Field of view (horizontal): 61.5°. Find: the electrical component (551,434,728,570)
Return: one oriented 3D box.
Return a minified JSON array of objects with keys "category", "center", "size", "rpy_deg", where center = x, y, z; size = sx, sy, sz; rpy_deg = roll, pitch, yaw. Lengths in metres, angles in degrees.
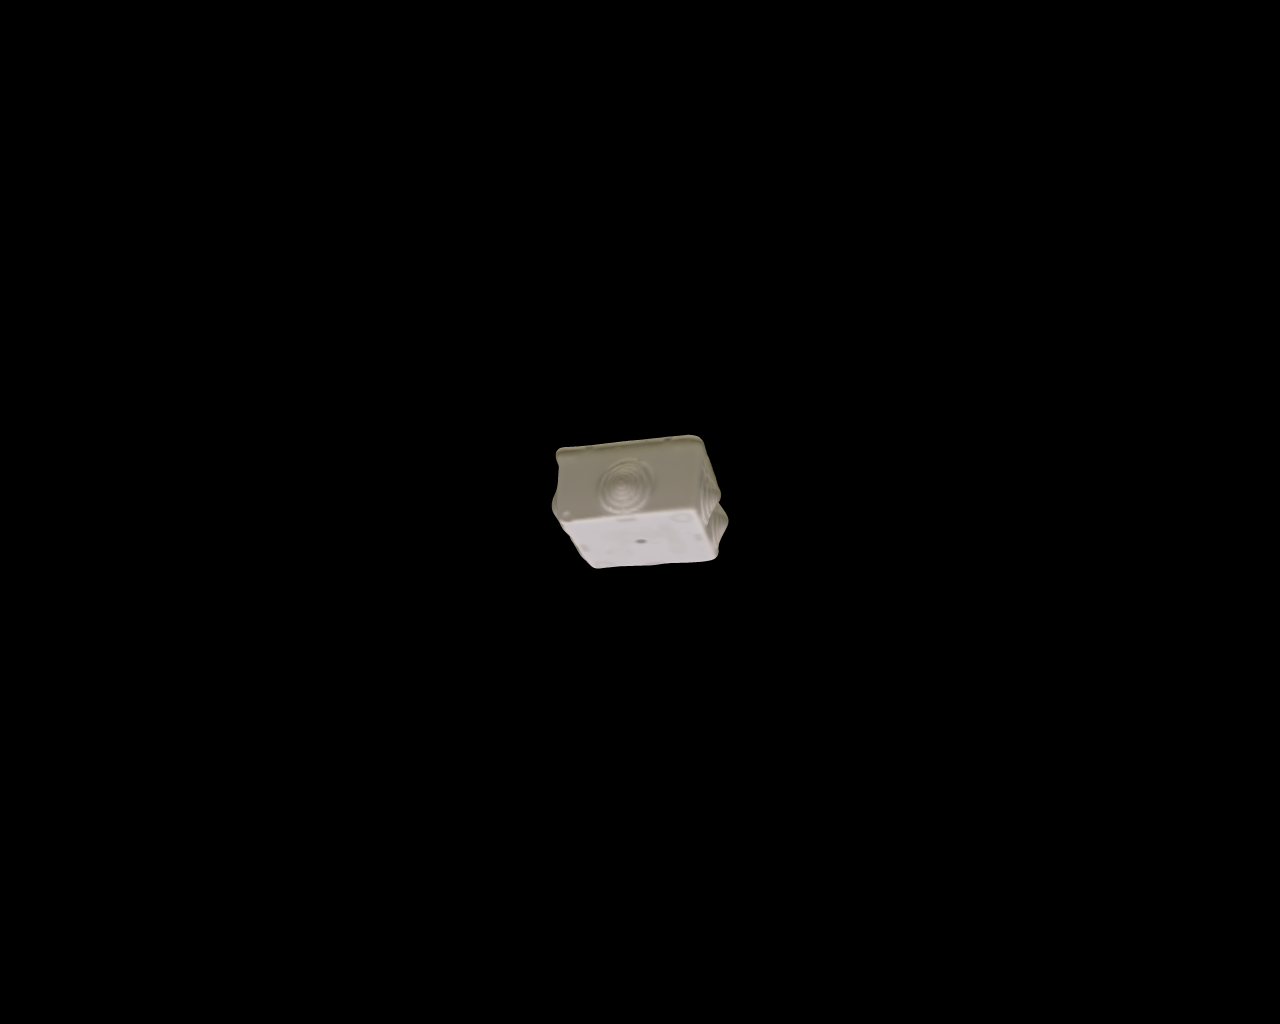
[{"category":"electrical component","center":[0.001,-0.003,0.650],"size":[0.100,0.048,0.099],"rpy_deg":[-5,-24,10]}]
